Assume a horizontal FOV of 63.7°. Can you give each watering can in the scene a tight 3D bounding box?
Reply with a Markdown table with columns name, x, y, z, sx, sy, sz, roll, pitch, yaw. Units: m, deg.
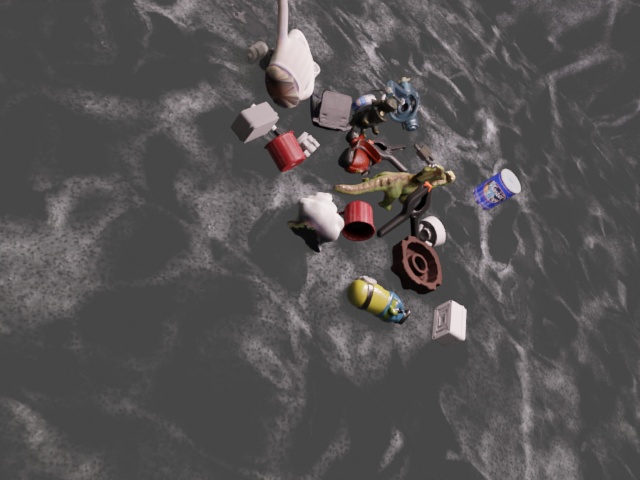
| name | x | y | z | sx | sy | sz | roll | pitch | yaw |
| --- | --- | --- | --- | --- | --- | --- | --- | --- | --- |
| watering can | -0.096 | -0.536 | 1.501 | 0.340 | 0.104 | 0.229 | 64 | 39 | -49 |

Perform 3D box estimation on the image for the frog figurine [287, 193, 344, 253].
| name | x | y | z | sx | sy | sz | roll | pitch | yaw |
| --- | --- | --- | --- | --- | --- | --- | --- | --- | --- |
| frog figurine | 0.004 | -0.068 | 1.359 | 0.138 | 0.120 | 0.162 | 31 | 57 | 5 |

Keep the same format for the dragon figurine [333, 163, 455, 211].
| name | x | y | z | sx | sy | sz | roll | pitch | yaw |
| --- | --- | --- | --- | --- | --- | --- | --- | --- | --- |
| dragon figurine | 0.258 | -0.183 | 1.553 | 0.411 | 0.239 | 0.123 | -4 | 72 | -42 |
